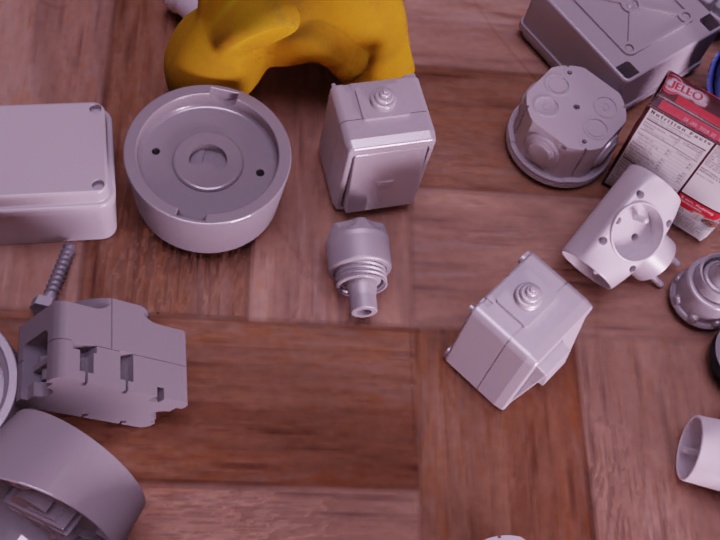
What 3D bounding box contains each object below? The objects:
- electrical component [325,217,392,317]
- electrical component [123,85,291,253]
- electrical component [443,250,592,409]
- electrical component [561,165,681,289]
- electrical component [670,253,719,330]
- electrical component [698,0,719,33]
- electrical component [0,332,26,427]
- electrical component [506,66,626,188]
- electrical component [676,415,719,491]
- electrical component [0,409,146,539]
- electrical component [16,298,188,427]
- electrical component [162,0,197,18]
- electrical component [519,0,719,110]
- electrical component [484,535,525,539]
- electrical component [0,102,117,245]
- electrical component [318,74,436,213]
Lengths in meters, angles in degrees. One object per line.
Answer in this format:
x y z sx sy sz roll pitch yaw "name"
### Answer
0.000 0.000 0.715 0.043 0.043 0.062 -1 64 -9 "electrical component"
-0.102 -0.063 0.722 0.108 0.060 0.108 3 63 -7 "electrical component"
0.103 0.039 0.680 0.061 0.096 0.062 43 64 13 "electrical component"
0.193 -0.019 0.748 0.079 0.044 0.077 40 88 -22 "electrical component"
0.244 0.009 0.736 0.048 0.062 0.048 4 62 -7 "electrical component"
0.291 -0.216 0.867 0.077 0.047 0.066 43 65 14 "electrical component"
-0.249 0.073 0.630 0.108 0.060 0.108 4 63 -7 "electrical component"
0.151 -0.105 0.787 0.080 0.051 0.080 4 63 -7 "electrical component"
0.252 0.107 0.693 0.077 0.044 0.079 16 72 0 "electrical component"
-0.172 0.125 0.595 0.099 0.099 0.064 30 56 7 "electrical component"
-0.152 0.053 0.639 0.089 0.050 0.055 19 54 -40 "electrical component"
-0.119 -0.199 0.803 0.040 0.040 0.046 -40 81 -24 "electrical component"
0.201 -0.188 0.834 0.109 0.056 0.108 -31 71 -21 "electrical component"
0.082 0.196 0.622 0.080 0.051 0.080 4 62 -7 "electrical component"
-0.219 -0.064 0.707 0.113 0.057 0.078 -4 64 -10 "electrical component"
0.012 -0.086 0.731 0.062 0.096 0.061 -9 65 -13 "electrical component"
